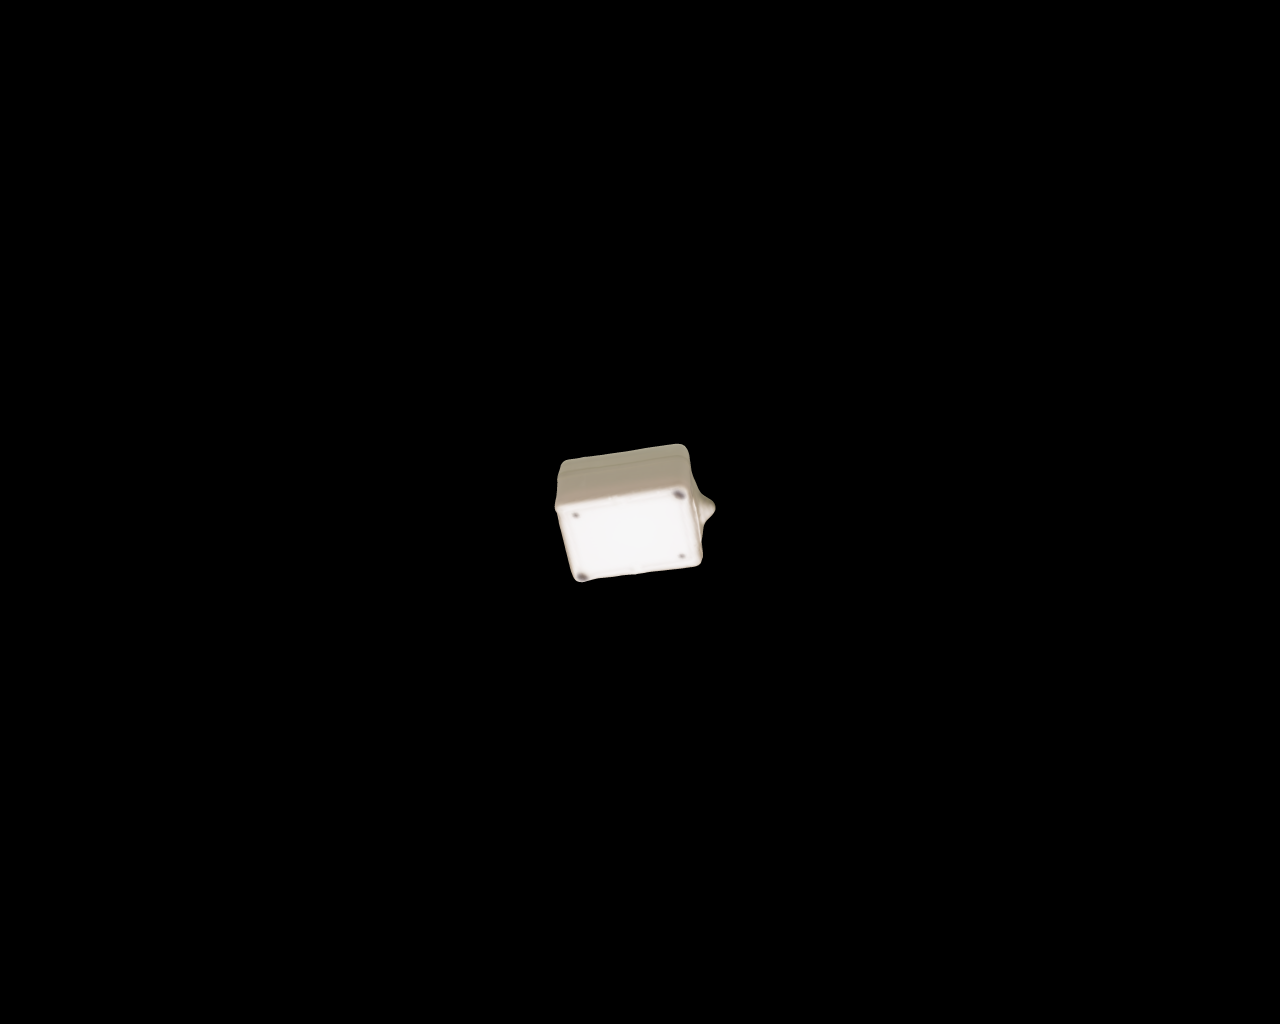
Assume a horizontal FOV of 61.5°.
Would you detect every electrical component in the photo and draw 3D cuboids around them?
[{"bbox_3d":[0.001,-0.003,0.650,0.096,0.061,0.061,-8,34,5],"label":"electrical component"}]
